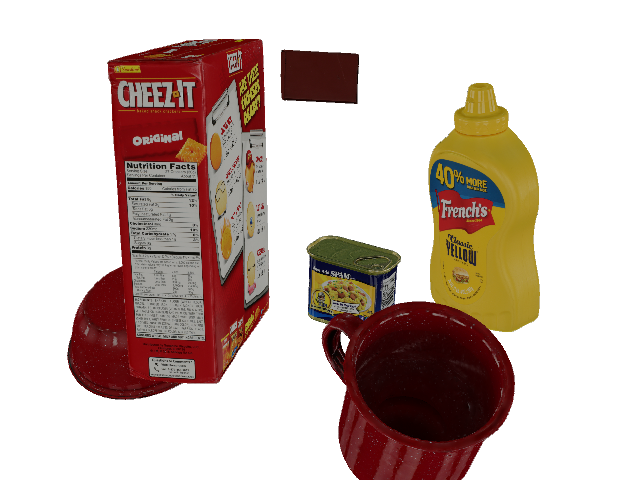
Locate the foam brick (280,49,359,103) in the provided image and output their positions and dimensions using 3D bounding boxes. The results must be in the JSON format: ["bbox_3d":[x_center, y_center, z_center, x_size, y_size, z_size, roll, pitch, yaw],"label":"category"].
[{"bbox_3d":[-0.002,-0.169,1.101,0.078,0.051,0.053,2,11,-5],"label":"foam brick"}]

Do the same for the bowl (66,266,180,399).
[{"bbox_3d":[-0.170,0.071,1.003,0.162,0.055,0.162,-9,42,8],"label":"bowl"}]

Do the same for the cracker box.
[{"bbox_3d":[-0.087,-0.028,0.751,0.072,0.214,0.164,1,15,10],"label":"cracker box"}]

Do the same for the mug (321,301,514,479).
[{"bbox_3d":[0.045,0.088,0.606,0.117,0.081,0.093,37,57,20],"label":"mug"}]

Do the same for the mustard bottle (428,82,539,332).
[{"bbox_3d":[0.127,-0.029,0.837,0.058,0.192,0.096,-20,28,-33],"label":"mustard bottle"}]

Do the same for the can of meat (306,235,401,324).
[{"bbox_3d":[0.035,0.051,1.180,0.102,0.084,0.057,15,28,26],"label":"can of meat"}]
